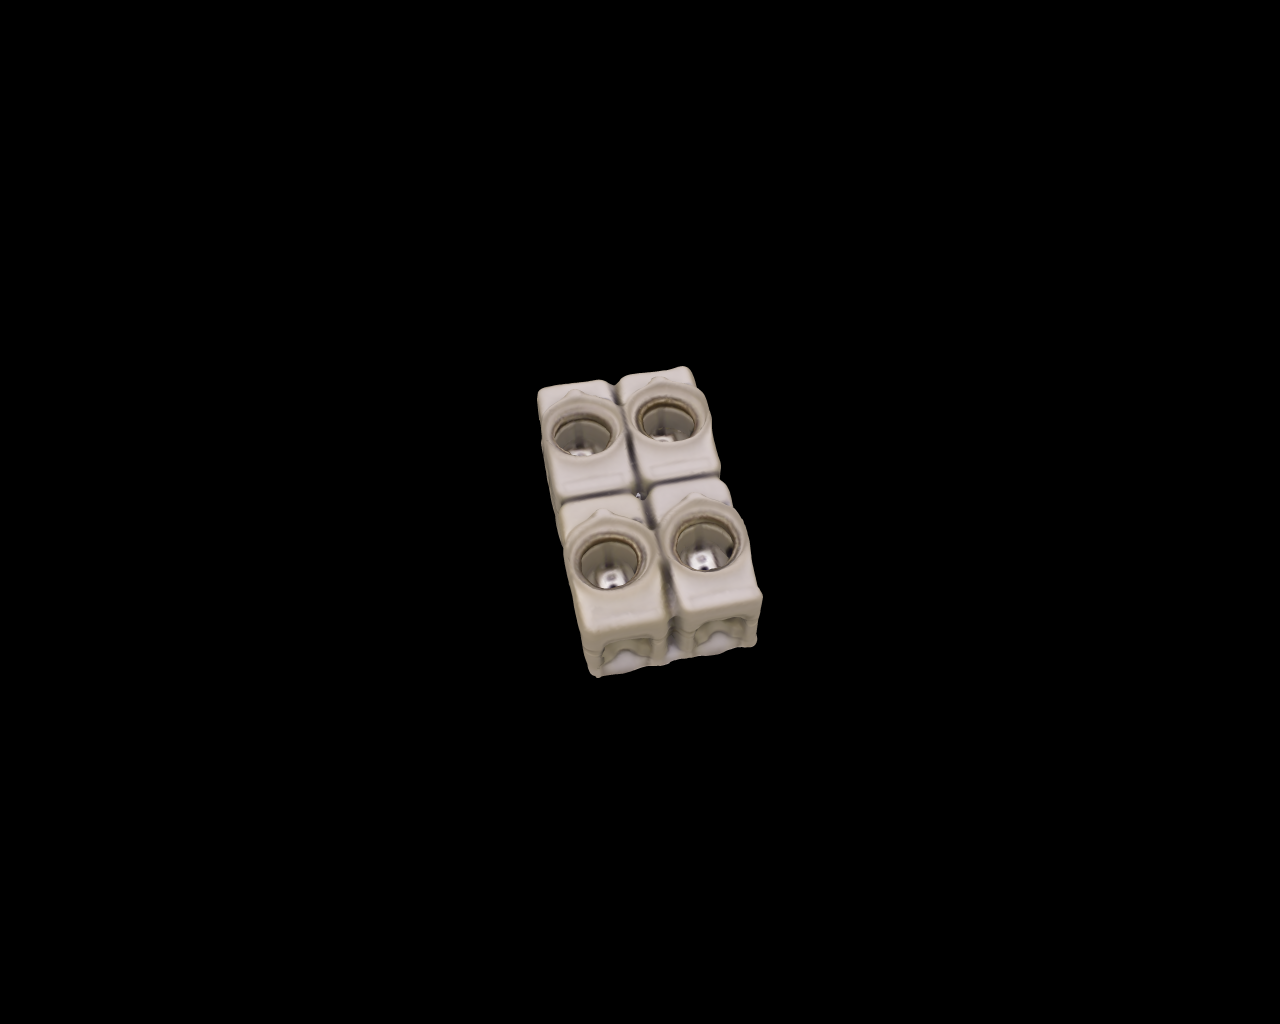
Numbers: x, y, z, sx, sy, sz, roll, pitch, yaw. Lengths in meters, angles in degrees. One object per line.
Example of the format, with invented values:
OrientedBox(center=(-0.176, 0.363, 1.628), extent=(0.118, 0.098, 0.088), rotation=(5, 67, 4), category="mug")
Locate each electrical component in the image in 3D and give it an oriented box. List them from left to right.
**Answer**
OrientedBox(center=(0.001, -0.003, 0.650), extent=(0.105, 0.186, 0.060), rotation=(-9, -36, -7), category="electrical component")
